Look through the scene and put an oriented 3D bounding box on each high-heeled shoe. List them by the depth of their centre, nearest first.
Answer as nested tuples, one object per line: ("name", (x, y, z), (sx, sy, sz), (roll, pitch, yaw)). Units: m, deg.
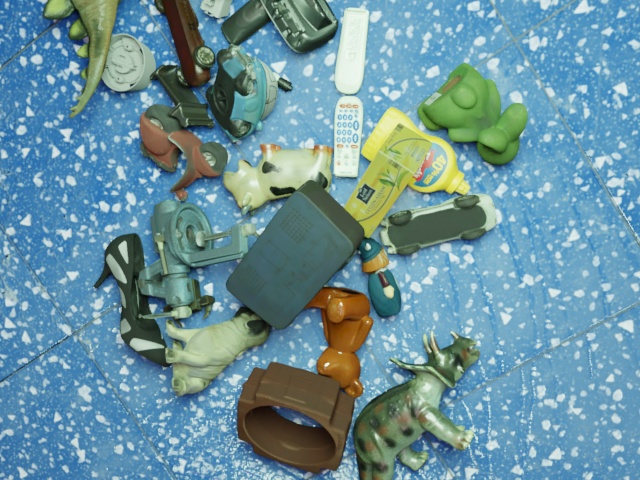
("high-heeled shoe", (-0.328, 0.110, 1.019), (0.145, 0.086, 0.249), (-44, 86, 13))

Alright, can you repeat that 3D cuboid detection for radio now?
("radio", (-0.041, 0.030, 0.865), (0.131, 0.073, 0.229), (41, 120, 2))

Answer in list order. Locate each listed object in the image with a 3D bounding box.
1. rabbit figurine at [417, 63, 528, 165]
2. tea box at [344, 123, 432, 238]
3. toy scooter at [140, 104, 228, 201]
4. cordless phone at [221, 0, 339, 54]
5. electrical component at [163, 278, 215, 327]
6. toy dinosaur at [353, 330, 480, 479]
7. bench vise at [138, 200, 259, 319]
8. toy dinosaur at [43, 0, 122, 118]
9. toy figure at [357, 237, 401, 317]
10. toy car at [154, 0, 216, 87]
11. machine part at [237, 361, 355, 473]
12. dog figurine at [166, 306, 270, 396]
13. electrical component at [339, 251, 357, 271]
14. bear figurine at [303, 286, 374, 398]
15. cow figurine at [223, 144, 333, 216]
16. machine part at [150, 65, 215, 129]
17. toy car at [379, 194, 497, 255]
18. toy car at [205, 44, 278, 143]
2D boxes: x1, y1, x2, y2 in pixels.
("rabbit figurine", (0.269, -0.192, 0.867), (0.170, 0.159, 0.121), (42, 92, -16))
("tea box", (0.104, -0.094, 0.881), (0.068, 0.098, 0.169), (34, 139, 1))
("toy scooter", (-0.261, -0.149, 0.974), (0.184, 0.075, 0.135), (36, 119, 7))
("cordless phone", (-0.076, -0.369, 0.920), (0.184, 0.089, 0.146), (-30, 95, 22))
("electrical component", (-0.256, 0.119, 1.034), (0.102, 0.045, 0.078), (-21, 67, 8))
("toy dinosaur", (0.139, 0.337, 0.981), (0.192, 0.131, 0.404), (46, 107, 12))
("bench vise", (-0.218, 0.026, 0.958), (0.241, 0.128, 0.223), (-12, 71, 23))
("toy dinosaur", (-0.384, -0.449, 0.917), (0.199, 0.105, 0.471), (-5, 84, 22))
("toy figure", (0.103, 0.060, 0.963), (0.064, 0.058, 0.154), (-10, 100, 43))
("toy car", (-0.231, -0.363, 0.925), (0.089, 0.053, 0.202), (-21, 85, 54))
("machine part", (-0.044, 0.321, 0.975), (0.201, 0.087, 0.201), (14, 129, 9))
("dog figurine", (-0.185, 0.217, 1.020), (0.191, 0.121, 0.172), (-6, 137, -10))
("electrical component", (-0.002, -0.003, 0.938), (0.134, 0.115, 0.058), (43, 65, -1))
("bear figurine", (0.023, 0.185, 0.965), (0.120, 0.132, 0.195), (18, 99, 43))
("cow figurine", (-0.076, -0.107, 0.953), (0.195, 0.085, 0.127), (1, 93, 7))
("machine part", (-0.249, -0.254, 0.956), (0.039, 0.084, 0.139), (-44, 73, 38))
("toy car", (0.204, -0.027, 0.938), (0.202, 0.056, 0.073), (-14, 103, 11))
("toy car", (-0.125, -0.255, 0.919), (0.109, 0.103, 0.161), (53, 143, 21))
